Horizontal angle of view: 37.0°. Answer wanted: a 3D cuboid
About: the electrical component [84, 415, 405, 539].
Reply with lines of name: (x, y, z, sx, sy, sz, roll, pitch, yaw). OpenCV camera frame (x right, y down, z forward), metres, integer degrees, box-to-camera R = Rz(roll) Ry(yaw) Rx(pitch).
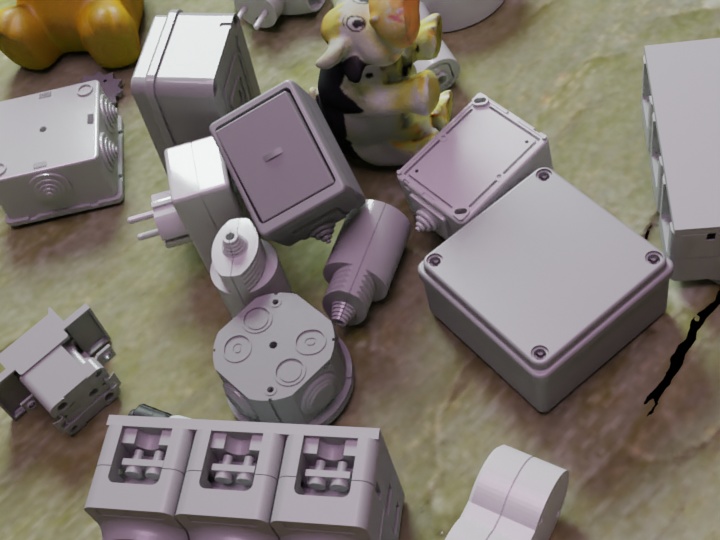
electrical component: (-0.059, 0.129, 0.579, 0.150, 0.089, 0.061, 1, 56, 13)

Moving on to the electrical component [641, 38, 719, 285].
electrical component: (0.230, -0.070, 0.671, 0.089, 0.061, 0.150, -4, 55, 10)

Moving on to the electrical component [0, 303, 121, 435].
electrical component: (-0.190, 0.066, 0.681, 0.081, 0.042, 0.064, -42, 59, -16)

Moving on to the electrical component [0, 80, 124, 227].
electrical component: (-0.224, -0.088, 0.791, 0.100, 0.048, 0.099, -12, 52, 3)

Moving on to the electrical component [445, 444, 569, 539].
electrical component: (0.078, 0.162, 0.548, 0.074, 0.052, 0.138, 20, 62, 24)

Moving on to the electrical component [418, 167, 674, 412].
electrical component: (0.110, 0.009, 0.645, 0.109, 0.056, 0.109, -37, 56, -14)

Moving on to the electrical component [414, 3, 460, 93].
electrical component: (0.045, -0.160, 0.789, 0.044, 0.044, 0.065, -25, 59, -6)

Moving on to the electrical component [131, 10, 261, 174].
electrical component: (-0.109, -0.116, 0.747, 0.057, 0.113, 0.078, 3, 56, 11)

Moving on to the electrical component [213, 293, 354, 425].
electrical component: (-0.046, 0.058, 0.650, 0.080, 0.051, 0.080, -6, 55, 8)

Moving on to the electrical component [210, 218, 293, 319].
electrical component: (-0.070, 0.003, 0.675, 0.043, 0.081, 0.043, -6, 55, 9)

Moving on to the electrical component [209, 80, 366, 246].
electrical component: (-0.043, -0.060, 0.665, 0.062, 0.061, 0.096, -29, 79, 9)

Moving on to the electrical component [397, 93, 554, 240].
electrical component: (0.073, -0.054, 0.700, 0.096, 0.061, 0.062, -44, 59, -10)

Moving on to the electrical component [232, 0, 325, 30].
electrical component: (-0.075, -0.220, 0.854, 0.077, 0.044, 0.079, 14, 59, 21)

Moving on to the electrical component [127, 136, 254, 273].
electrical component: (-0.114, -0.037, 0.711, 0.076, 0.083, 0.047, -16, 54, 1)

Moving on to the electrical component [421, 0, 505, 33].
electrical component: (0.061, -0.243, 0.829, 0.108, 0.060, 0.108, -6, 55, 8)

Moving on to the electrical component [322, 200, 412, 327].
electrical component: (0.000, 0.000, 0.684, 0.043, 0.043, 0.081, 11, 59, 19)
